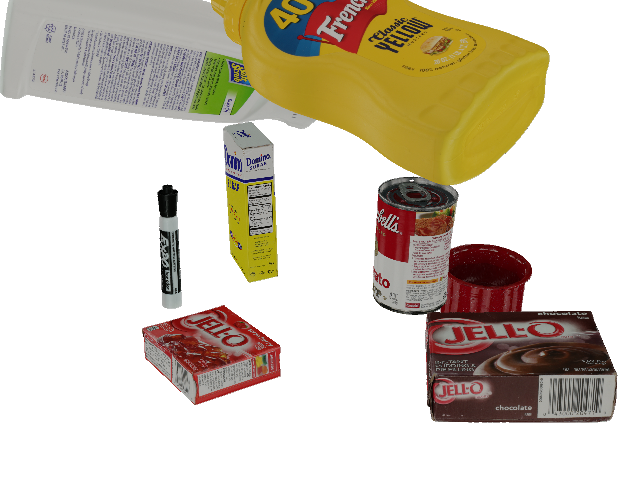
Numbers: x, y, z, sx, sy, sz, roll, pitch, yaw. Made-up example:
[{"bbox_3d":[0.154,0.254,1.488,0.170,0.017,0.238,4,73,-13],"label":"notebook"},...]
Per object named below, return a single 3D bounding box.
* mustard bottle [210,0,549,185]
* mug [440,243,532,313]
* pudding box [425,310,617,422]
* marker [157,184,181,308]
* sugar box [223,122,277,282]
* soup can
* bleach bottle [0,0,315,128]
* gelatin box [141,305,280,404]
[{"bbox_3d":[0.016,-0.099,0.565,0.192,0.058,0.096,29,53,29],"label":"mustard bottle"},{"bbox_3d":[0.163,0.055,1.102,0.093,0.081,0.117,-3,28,-9],"label":"mug"},{"bbox_3d":[0.124,0.079,0.682,0.113,0.039,0.090,1,22,3],"label":"pudding box"},{"bbox_3d":[-0.142,0.006,1.003,0.020,0.121,0.020,1,22,0],"label":"marker"},{"bbox_3d":[-0.087,-0.048,1.311,0.048,0.176,0.093,-12,26,-16],"label":"sugar box"},{"bbox_3d":[0.081,0.004,0.922,0.068,0.102,0.068,2,26,-1],"label":"soup can"},{"bbox_3d":[-0.093,-0.123,0.759,0.250,0.068,0.103,12,-40,-12],"label":"bleach bottle"},{"bbox_3d":[-0.083,0.083,0.802,0.073,0.030,0.089,-14,26,-30],"label":"gelatin box"}]
